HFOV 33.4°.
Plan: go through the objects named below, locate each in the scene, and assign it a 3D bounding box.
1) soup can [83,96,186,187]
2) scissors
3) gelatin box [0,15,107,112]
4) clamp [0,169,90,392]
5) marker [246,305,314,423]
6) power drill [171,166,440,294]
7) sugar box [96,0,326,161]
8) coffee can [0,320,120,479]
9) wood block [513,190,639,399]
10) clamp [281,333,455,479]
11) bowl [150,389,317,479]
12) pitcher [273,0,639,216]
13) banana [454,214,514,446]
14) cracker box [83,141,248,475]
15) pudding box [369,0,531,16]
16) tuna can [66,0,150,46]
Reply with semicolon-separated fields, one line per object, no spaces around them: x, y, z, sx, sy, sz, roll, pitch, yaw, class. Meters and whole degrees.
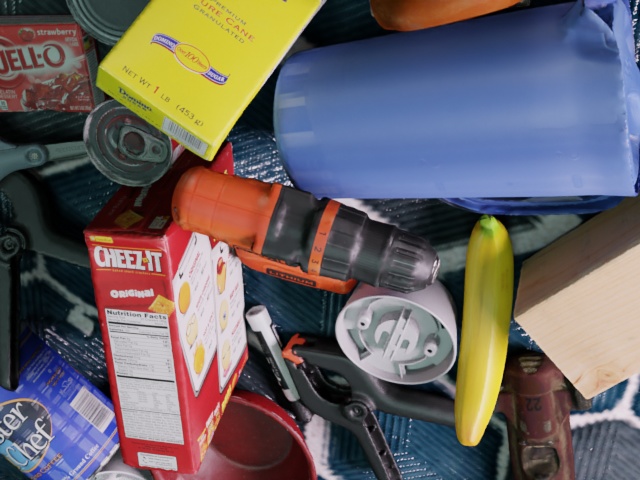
-0.126;-0.091;0.804;0.068;0.102;0.068;7;119;12;soup can
-0.246;-0.084;0.866;0.202;0.016;0.096;-21;112;5;scissors
-0.220;-0.140;0.847;0.089;0.030;0.073;2;119;14;gelatin box
-0.264;0.014;0.910;0.164;0.036;0.210;-43;90;1;clamp
-0.033;0.112;0.942;0.020;0.020;0.121;-14;114;22;marker
-0.005;0.001;0.779;0.184;0.187;0.057;19;84;6;power drill
-0.062;-0.150;0.722;0.093;0.176;0.048;35;164;-5;sugar box
-0.258;0.158;0.981;0.140;0.102;0.103;44;120;-11;coffee can
0.252;0.015;0.767;0.206;0.090;0.091;-36;104;30;wood block
0.047;0.137;0.922;0.171;0.039;0.120;44;115;-10;clamp
-0.075;0.192;0.976;0.162;0.055;0.162;7;120;12;bowl
0.099;-0.082;0.741;0.243;0.144;0.149;-3;96;21;pitcher
0.126;0.063;0.837;0.037;0.069;0.198;11;114;28;banana
-0.115;0.049;0.845;0.072;0.164;0.214;3;119;11;cracker box
0.085;-0.203;0.721;0.114;0.039;0.090;-1;118;16;pudding box
-0.145;-0.189;0.796;0.086;0.033;0.086;7;120;12;tuna can
